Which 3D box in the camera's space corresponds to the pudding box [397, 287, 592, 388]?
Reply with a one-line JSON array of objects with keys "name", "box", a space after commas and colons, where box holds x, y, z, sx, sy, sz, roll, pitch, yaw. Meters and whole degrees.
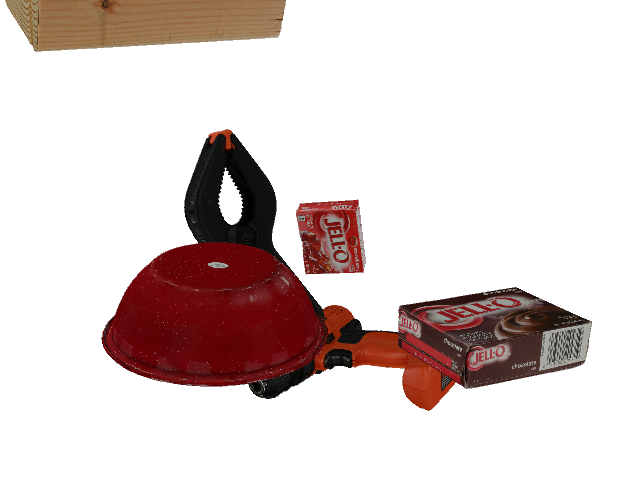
[{"name": "pudding box", "box": [0.126, 0.069, 0.786, 0.113, 0.039, 0.090, -5, 18, -28]}]

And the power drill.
[{"name": "power drill", "box": [0.039, 0.124, 1.103, 0.188, 0.057, 0.184, 8, 24, 28]}]

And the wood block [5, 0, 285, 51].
[{"name": "wood block", "box": [-0.135, -0.215, 0.851, 0.205, 0.091, 0.090, -9, 41, -28]}]

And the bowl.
[{"name": "bowl", "box": [-0.074, 0.042, 0.758, 0.162, 0.055, 0.162, 2, 20, -1]}]

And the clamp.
[{"name": "clamp", "box": [-0.069, 0.003, 0.993, 0.164, 0.210, 0.036, -3, 0, -37]}]

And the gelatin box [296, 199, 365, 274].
[{"name": "gelatin box", "box": [0.013, -0.003, 1.288, 0.073, 0.089, 0.030, -2, 29, 11]}]
